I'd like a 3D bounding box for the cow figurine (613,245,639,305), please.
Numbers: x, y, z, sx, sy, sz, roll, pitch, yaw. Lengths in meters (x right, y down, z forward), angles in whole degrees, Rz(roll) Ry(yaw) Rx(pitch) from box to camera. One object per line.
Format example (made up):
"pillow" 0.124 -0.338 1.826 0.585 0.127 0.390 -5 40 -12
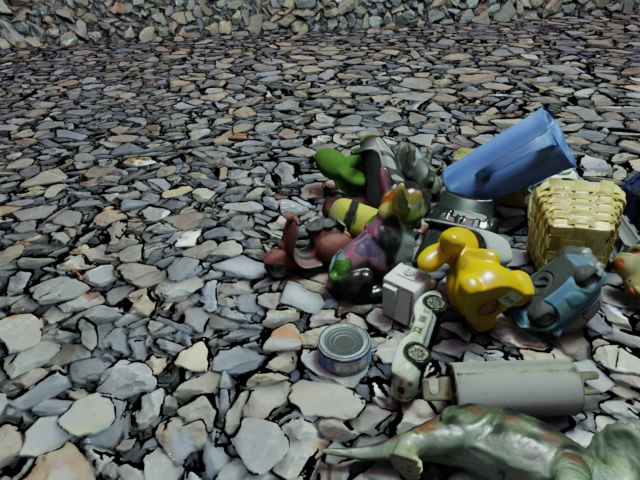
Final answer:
"cow figurine" 0.595 0.058 0.918 0.195 0.085 0.127 13 76 -4

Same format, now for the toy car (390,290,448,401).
"toy car" 0.151 0.155 0.816 0.056 0.073 0.202 11 36 19

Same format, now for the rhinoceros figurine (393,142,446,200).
"rhinoceros figurine" 0.222 -0.169 1.275 0.073 0.112 0.190 -7 43 -37

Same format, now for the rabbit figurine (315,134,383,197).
"rabbit figurine" 0.070 -0.161 1.259 0.170 0.121 0.159 3 53 -19

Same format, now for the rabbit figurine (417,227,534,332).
"rabbit figurine" 0.235 0.045 0.882 0.162 0.122 0.173 21 37 -29

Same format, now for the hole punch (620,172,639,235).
"hole punch" 0.648 -0.084 1.118 0.142 0.115 0.092 -27 33 -33

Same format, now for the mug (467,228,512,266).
"mug" 0.308 0.033 0.984 0.107 0.081 0.109 2 62 -38

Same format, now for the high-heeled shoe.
"high-heeled shoe" 0.159 -0.126 1.153 0.145 0.086 0.249 -17 66 -50

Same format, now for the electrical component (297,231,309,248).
"electrical component" -0.002 -0.003 1.108 0.094 0.021 0.063 -5 33 -4

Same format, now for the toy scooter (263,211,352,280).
"toy scooter" -0.020 -0.002 1.007 0.184 0.135 0.075 -12 34 -17

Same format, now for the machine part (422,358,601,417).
"machine part" 0.262 0.204 0.736 0.243 0.079 0.079 -3 34 -1

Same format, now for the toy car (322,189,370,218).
"toy car" 0.105 -0.062 1.162 0.202 0.053 0.089 2 49 5

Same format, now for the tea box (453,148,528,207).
"tea box" 0.391 -0.145 1.231 0.170 0.098 0.068 15 38 21

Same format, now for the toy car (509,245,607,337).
"toy car" 0.393 0.092 0.867 0.103 0.161 0.109 39 20 -19

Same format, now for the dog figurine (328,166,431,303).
"dog figurine" 0.103 -0.012 0.943 0.192 0.219 0.109 -11 32 -15

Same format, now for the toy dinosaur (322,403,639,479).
"toy dinosaur" 0.218 0.258 0.634 0.405 0.131 0.192 15 25 30

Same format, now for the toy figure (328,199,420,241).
"toy figure" 0.104 -0.029 1.065 0.180 0.089 0.082 25 78 18

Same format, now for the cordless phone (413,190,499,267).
"cordless phone" 0.269 -0.004 1.062 0.147 0.088 0.184 14 48 22
